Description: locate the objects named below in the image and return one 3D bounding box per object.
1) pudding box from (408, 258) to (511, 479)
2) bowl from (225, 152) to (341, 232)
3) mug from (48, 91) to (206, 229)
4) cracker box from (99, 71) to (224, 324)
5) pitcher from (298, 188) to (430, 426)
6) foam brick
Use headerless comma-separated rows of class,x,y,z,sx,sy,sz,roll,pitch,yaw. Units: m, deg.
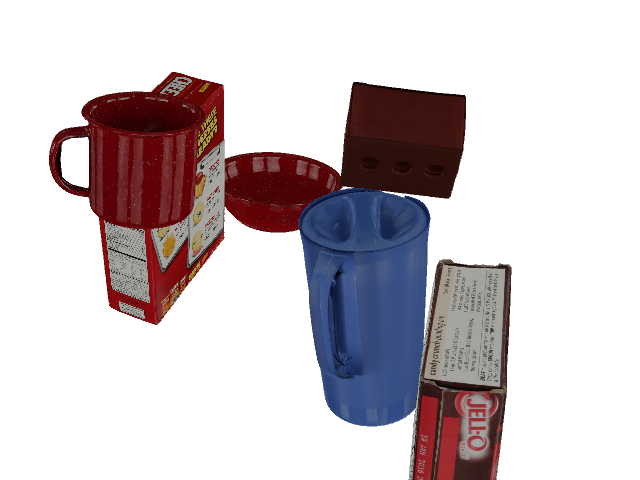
pudding box,0.062,0.072,0.471,0.039,0.090,0.113,6,26,6
bowl,-0.056,-0.053,1.291,0.162,0.055,0.162,4,26,-2
mug,-0.147,-0.060,0.814,0.117,0.081,0.093,-4,28,-20
cracker box,-0.167,-0.045,1.131,0.072,0.214,0.164,17,42,16
pitcher,0.046,0.080,1.126,0.149,0.243,0.145,-13,31,-14
foam brick,0.055,-0.067,0.716,0.078,0.051,0.053,6,-38,-2
